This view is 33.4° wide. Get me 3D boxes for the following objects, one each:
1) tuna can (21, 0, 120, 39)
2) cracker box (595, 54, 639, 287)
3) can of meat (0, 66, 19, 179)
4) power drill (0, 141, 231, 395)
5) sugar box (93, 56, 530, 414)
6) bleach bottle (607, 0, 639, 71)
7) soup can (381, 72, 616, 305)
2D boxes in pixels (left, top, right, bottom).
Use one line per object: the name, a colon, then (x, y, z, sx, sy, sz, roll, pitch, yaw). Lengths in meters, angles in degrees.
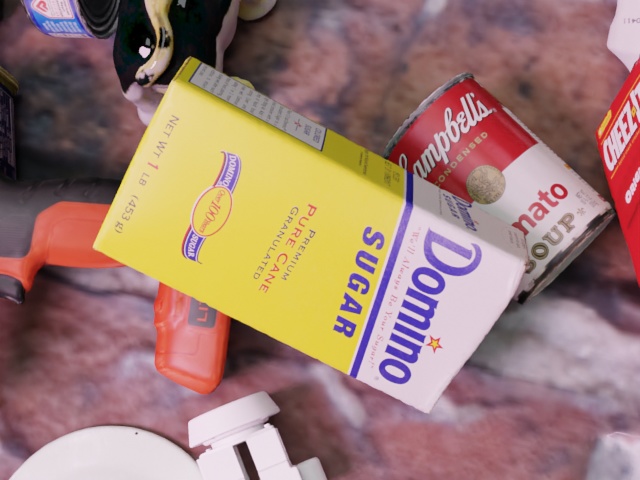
tuna can: (-0.134, -0.154, 0.583, 0.034, 0.086, 0.086, 3, 77, 9)
cracker box: (0.229, 0.017, 0.464, 0.164, 0.072, 0.213, 0, 58, -8)
can of meat: (-0.217, -0.045, 0.583, 0.102, 0.057, 0.084, -7, 78, 5)
power drill: (-0.138, 0.026, 0.524, 0.187, 0.057, 0.184, 11, 82, -15)
sugar box: (-0.003, 0.001, 0.487, 0.176, 0.048, 0.093, 27, 114, -5)
bleach bottle: (0.186, -0.187, 0.548, 0.067, 0.103, 0.251, 4, 95, -32)
soup can: (0.088, -0.025, 0.538, 0.068, 0.068, 0.102, -43, 77, -5)
